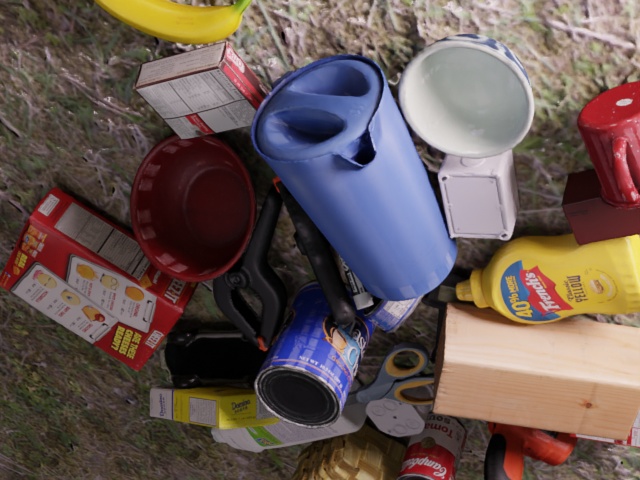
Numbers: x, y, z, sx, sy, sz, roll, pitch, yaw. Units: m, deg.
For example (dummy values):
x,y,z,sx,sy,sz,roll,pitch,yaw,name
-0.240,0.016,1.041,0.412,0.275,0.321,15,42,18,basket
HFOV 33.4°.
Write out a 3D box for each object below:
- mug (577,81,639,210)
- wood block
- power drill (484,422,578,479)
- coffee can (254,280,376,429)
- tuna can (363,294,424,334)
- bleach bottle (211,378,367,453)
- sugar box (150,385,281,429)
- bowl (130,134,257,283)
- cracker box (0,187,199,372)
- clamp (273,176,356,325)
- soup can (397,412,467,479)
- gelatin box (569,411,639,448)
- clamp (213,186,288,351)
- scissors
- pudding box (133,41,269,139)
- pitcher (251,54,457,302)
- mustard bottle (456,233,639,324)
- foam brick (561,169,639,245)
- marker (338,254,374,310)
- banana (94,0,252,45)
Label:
x,y,z,sx,sy,sz,roll,pitch,yaw,name
0.271,-0.079,0.922,0.093,0.117,0.081,-11,120,35,mug
0.228,0.139,1.131,0.206,0.090,0.091,8,130,3,wood block
0.242,0.291,1.227,0.184,0.187,0.057,30,135,-2,power drill
-0.003,0.130,1.222,0.103,0.140,0.103,13,135,13,coffee can
0.084,0.057,1.154,0.033,0.086,0.086,34,136,-6,tuna can
-0.057,0.225,1.395,0.251,0.068,0.102,-22,117,41,bleach bottle
-0.136,0.209,1.358,0.093,0.048,0.177,2,178,-38,sugar box
-0.126,-0.036,1.155,0.162,0.055,0.162,1,92,28,bowl
-0.276,0.050,1.326,0.213,0.072,0.164,32,137,-8,cracker box
-0.008,0.001,1.158,0.039,0.120,0.171,-22,104,-7,clamp
0.138,0.272,1.317,0.068,0.102,0.068,13,135,14,soup can
0.330,0.196,1.210,0.089,0.030,0.073,6,131,19,gelatin box
-0.083,0.032,1.226,0.165,0.036,0.210,-12,113,32,clamp
0.054,0.164,1.243,0.202,0.016,0.096,-6,120,19,scissors
-0.117,-0.149,1.075,0.114,0.039,0.090,-9,142,29,pudding box
0.040,-0.055,1.035,0.145,0.149,0.242,-6,139,27,pitcher
0.230,0.039,1.081,0.192,0.058,0.096,-10,123,27,mustard bottle
0.274,-0.036,1.004,0.078,0.051,0.053,-11,124,32,foam brick
0.028,0.014,1.131,0.020,0.020,0.121,-22,87,38,marker
-0.157,-0.230,1.037,0.198,0.037,0.070,15,117,10,banana
